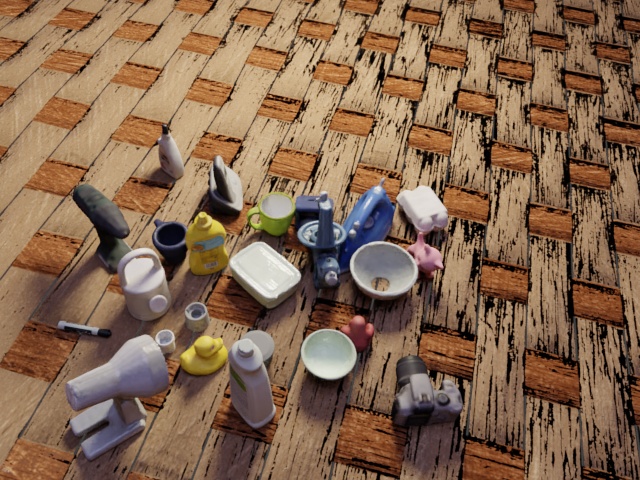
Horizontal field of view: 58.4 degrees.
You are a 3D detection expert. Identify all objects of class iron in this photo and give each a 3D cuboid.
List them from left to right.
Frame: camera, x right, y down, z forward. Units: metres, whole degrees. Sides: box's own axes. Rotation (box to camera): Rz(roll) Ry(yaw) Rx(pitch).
[{"bbox_3d":[0.111,-0.042,1.478,0.118,0.141,0.259,23,52,13],"label":"iron"}]

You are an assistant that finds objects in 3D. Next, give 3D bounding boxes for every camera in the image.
[{"bbox_3d":[0.221,0.314,1.222,0.143,0.101,0.136,-2,51,-6],"label":"camera"}]

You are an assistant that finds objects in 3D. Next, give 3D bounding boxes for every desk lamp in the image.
[{"bbox_3d":[-0.391,0.300,1.105,0.204,0.213,0.117,-30,59,-26],"label":"desk lamp"}]

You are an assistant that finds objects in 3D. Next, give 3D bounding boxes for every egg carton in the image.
[{"bbox_3d":[0.282,-0.082,1.573,0.107,0.069,0.150,-17,54,-18],"label":"egg carton"}]

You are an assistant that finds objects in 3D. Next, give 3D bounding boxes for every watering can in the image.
[{"bbox_3d":[-0.392,0.094,1.287,0.172,0.194,0.101,29,54,18],"label":"watering can"}]

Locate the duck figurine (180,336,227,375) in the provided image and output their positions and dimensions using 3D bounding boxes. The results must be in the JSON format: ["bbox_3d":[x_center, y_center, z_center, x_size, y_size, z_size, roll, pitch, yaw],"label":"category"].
[{"bbox_3d":[-0.255,0.243,1.247,0.105,0.086,0.077,-14,53,-16],"label":"duck figurine"}]

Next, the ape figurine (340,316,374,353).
[{"bbox_3d":[0.086,0.207,1.304,0.077,0.092,0.076,11,51,4],"label":"ape figurine"}]

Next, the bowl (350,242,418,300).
[{"bbox_3d":[0.153,0.089,1.418,0.167,0.075,0.167,3,51,-3],"label":"bowl"}]

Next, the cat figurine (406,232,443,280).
[{"bbox_3d":[0.265,0.039,1.441,0.067,0.118,0.127,-4,51,-8],"label":"cat figurine"}]

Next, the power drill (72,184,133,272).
[{"bbox_3d":[-0.503,-0.024,1.364,0.076,0.208,0.229,-34,61,-28],"label":"power drill"}]

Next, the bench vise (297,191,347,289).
[{"bbox_3d":[0.023,0.001,1.384,0.122,0.220,0.207,-20,55,-20],"label":"bench vise"}]

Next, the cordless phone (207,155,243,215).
[{"bbox_3d":[-0.256,-0.171,1.522,0.094,0.185,0.147,-5,51,-9],"label":"cordless phone"}]

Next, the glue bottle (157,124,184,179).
[{"bbox_3d":[-0.419,-0.252,1.582,0.078,0.173,0.037,33,56,21],"label":"glue bottle"}]

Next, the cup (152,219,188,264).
[{"bbox_3d":[-0.372,0.008,1.424,0.092,0.095,0.117,-35,61,-28],"label":"cup"}]

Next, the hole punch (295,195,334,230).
[{"bbox_3d":[-0.018,-0.085,1.534,0.108,0.091,0.101,4,50,-2],"label":"hole punch"}]
